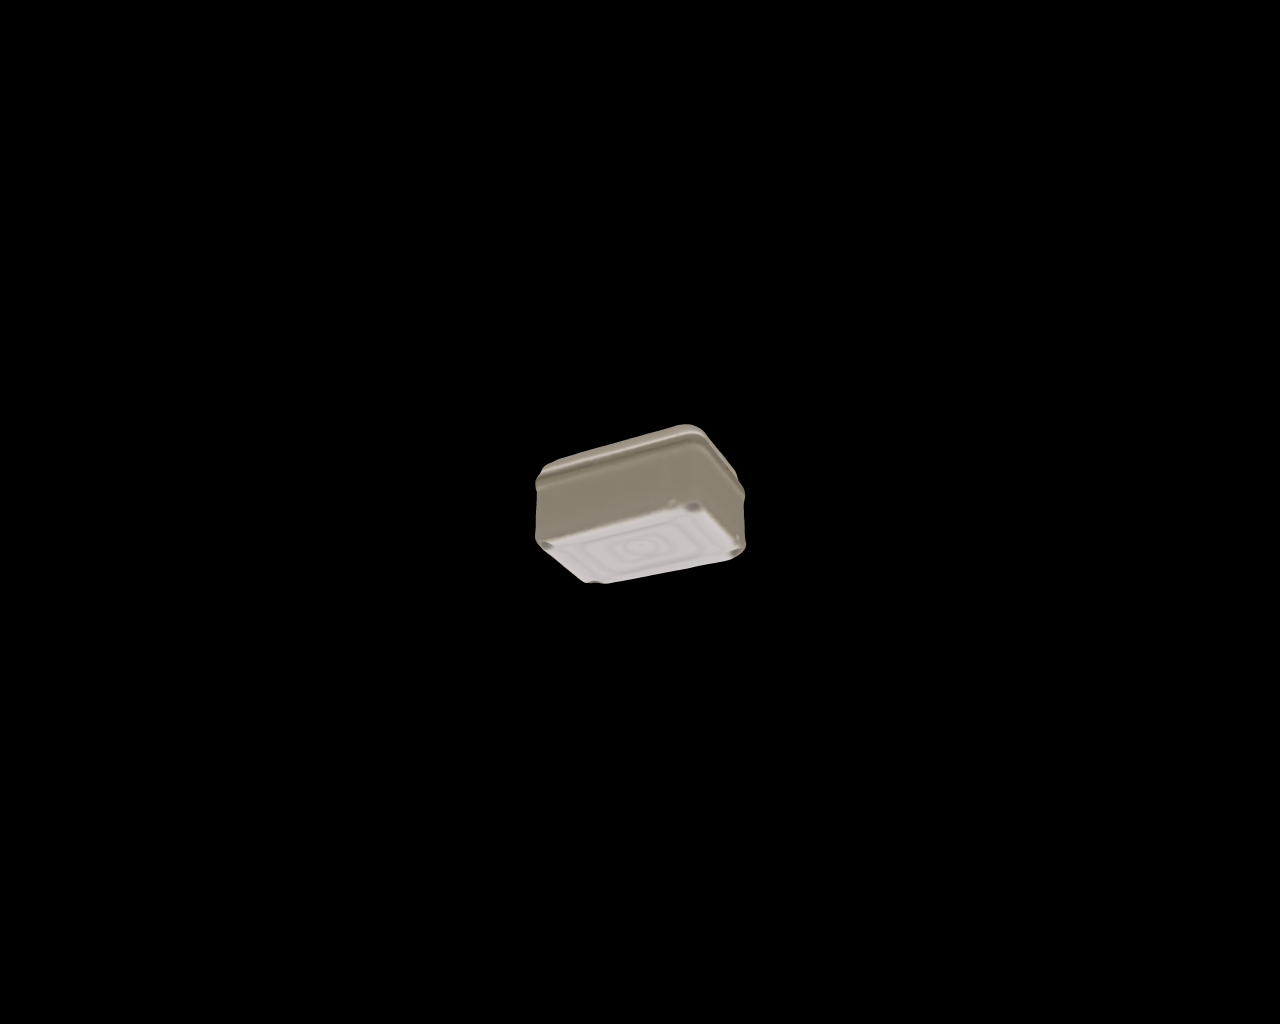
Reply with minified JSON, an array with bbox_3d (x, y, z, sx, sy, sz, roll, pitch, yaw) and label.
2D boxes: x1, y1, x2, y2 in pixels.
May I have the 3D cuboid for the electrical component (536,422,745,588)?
[{"bbox_3d":[0.001,-0.003,0.650,0.113,0.057,0.078,-13,-32,22],"label":"electrical component"}]
